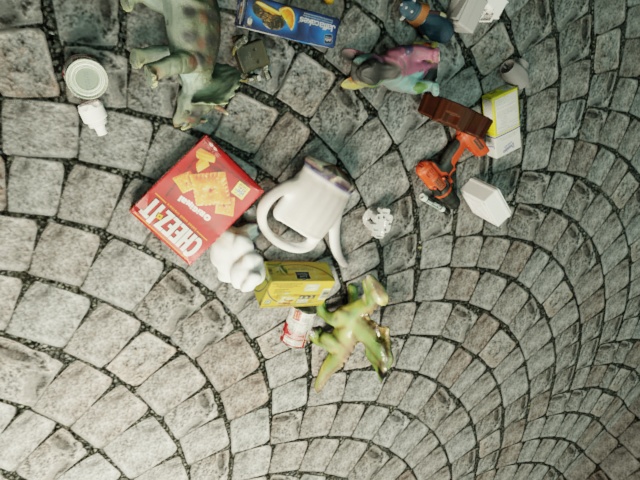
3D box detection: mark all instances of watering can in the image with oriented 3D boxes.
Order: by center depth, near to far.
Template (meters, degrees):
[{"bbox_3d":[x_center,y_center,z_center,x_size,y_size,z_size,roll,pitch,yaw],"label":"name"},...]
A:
[{"bbox_3d":[0.004,-0.060,1.199,0.344,0.105,0.223,26,100,-46],"label":"watering can"}]

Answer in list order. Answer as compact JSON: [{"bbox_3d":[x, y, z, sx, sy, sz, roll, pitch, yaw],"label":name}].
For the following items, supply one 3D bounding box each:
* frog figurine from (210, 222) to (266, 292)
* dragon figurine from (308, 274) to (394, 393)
[{"bbox_3d":[-0.177,0.047,1.095,0.122,0.163,0.135,23,128,-23],"label":"frog figurine"},{"bbox_3d":[0.086,0.263,1.292,0.122,0.245,0.405,-2,110,-33],"label":"dragon figurine"}]
